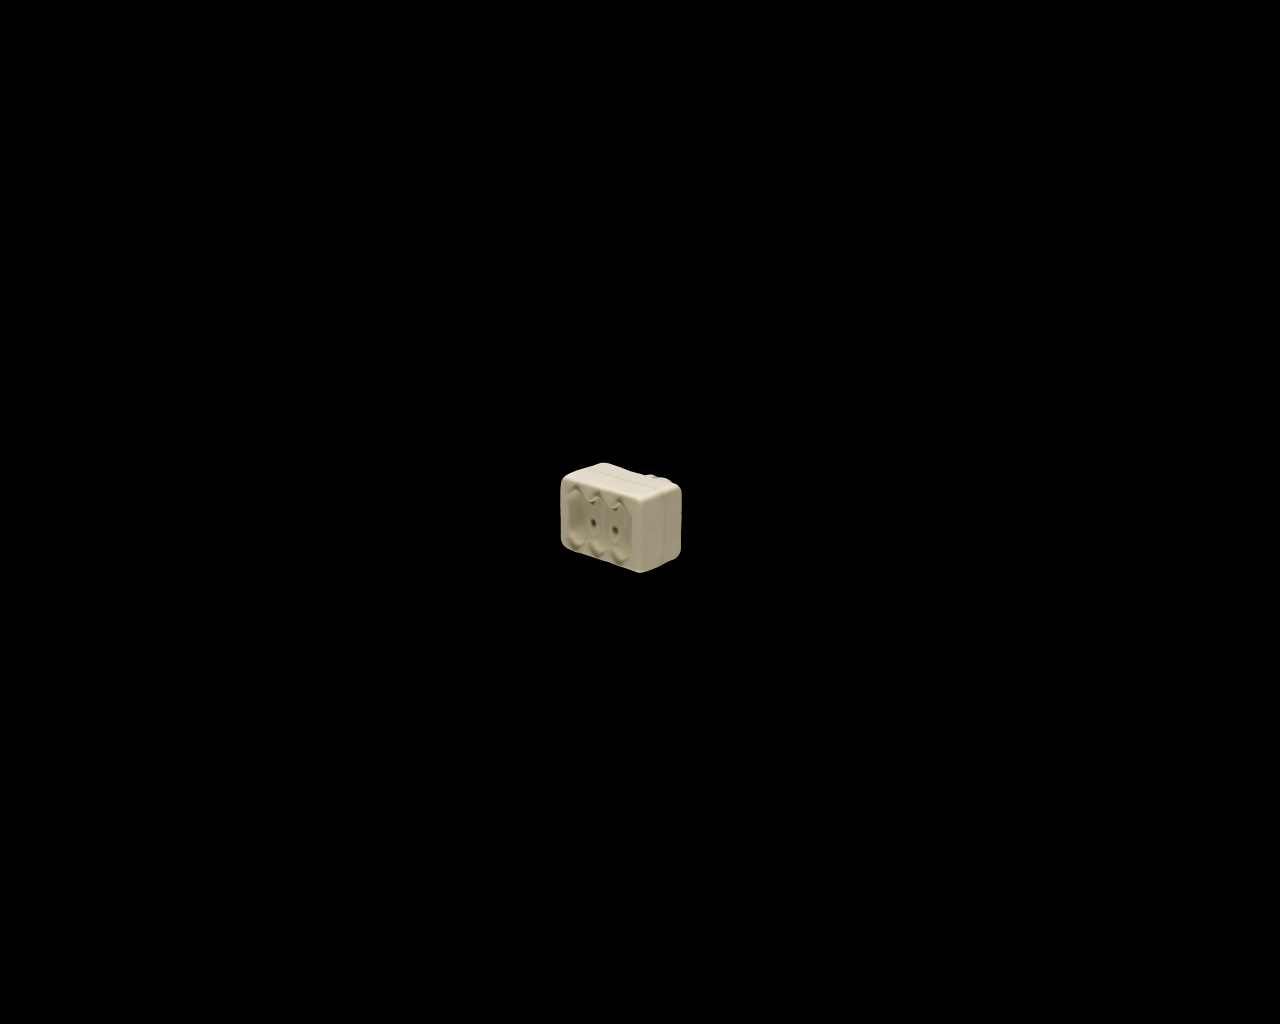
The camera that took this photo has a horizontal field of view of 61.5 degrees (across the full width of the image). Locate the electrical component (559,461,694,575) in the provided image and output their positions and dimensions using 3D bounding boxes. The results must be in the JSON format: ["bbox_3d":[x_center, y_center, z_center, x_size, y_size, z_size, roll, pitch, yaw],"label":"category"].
[{"bbox_3d":[0.001,-0.003,0.650,0.066,0.047,0.077,17,27,38],"label":"electrical component"}]
